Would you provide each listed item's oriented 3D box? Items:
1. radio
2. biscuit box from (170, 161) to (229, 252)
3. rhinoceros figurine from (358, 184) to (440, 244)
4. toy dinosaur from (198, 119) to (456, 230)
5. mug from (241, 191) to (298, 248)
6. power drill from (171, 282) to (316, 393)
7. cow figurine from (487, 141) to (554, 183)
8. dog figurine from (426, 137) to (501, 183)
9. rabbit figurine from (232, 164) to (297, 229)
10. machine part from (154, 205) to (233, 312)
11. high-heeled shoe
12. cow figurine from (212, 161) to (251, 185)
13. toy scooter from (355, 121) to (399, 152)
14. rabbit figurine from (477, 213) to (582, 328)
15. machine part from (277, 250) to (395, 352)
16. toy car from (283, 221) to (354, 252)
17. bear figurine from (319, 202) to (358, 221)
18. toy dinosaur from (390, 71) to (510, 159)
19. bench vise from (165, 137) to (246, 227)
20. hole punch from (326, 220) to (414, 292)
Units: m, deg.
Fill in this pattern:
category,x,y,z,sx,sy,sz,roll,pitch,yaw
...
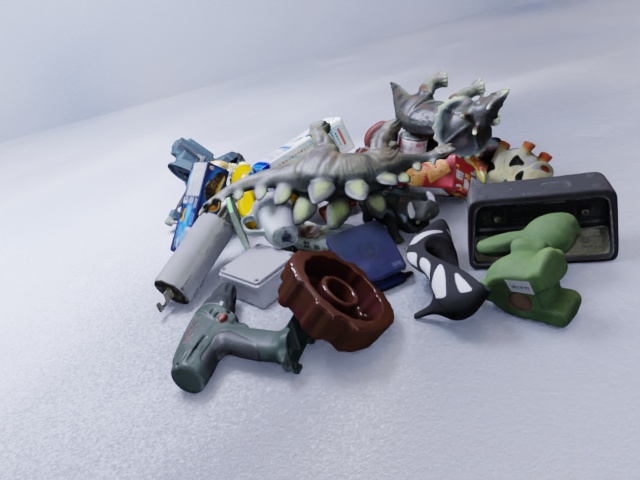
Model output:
category,x,y,z,sx,sy,sz,roll,pitch,yaw
radio,0.357,-0.031,0.880,0.230,0.130,0.073,-5,27,14
biscuit box,-0.254,-0.062,1.139,0.059,0.202,0.062,5,-11,42
rhinoceros figurine,0.154,-0.058,1.039,0.073,0.112,0.190,-26,23,-26
toy dinosaur,0.013,-0.120,0.985,0.472,0.104,0.199,-8,51,7
mug,-0.090,-0.032,1.016,0.109,0.080,0.107,-10,35,-17
power drill,-0.113,0.136,0.834,0.207,0.085,0.232,2,32,18
cow figurine,0.397,-0.127,1.070,0.085,0.127,0.195,26,8,-14
dog figurine,0.320,-0.205,1.242,0.192,0.108,0.219,-12,31,0
rabbit figurine,-0.126,-0.103,1.214,0.173,0.122,0.162,26,77,8
machine part,-0.237,0.033,1.021,0.079,0.079,0.243,6,55,32
high-heeled shoe,0.210,0.026,0.839,0.145,0.086,0.249,-38,24,45
cow figurine,-0.193,-0.137,1.287,0.167,0.098,0.068,7,-2,-37
toy scooter,0.126,-0.213,1.279,0.075,0.183,0.135,24,30,-8
rabbit figurine,0.323,0.033,0.802,0.170,0.121,0.159,-49,21,-27
machine part,0.023,0.087,0.792,0.179,0.056,0.179,27,26,-14
toy car,-0.002,-0.003,1.060,0.202,0.056,0.073,5,33,31
bear figurine,0.020,-0.138,1.232,0.132,0.120,0.196,-25,29,-13
toy dinosaur,0.249,-0.281,1.194,0.192,0.131,0.405,-34,34,-26
bench vise,-0.292,-0.127,1.320,0.129,0.223,0.240,6,64,52
hole punch,0.079,0.035,0.929,0.142,0.092,0.116,-18,32,-16
